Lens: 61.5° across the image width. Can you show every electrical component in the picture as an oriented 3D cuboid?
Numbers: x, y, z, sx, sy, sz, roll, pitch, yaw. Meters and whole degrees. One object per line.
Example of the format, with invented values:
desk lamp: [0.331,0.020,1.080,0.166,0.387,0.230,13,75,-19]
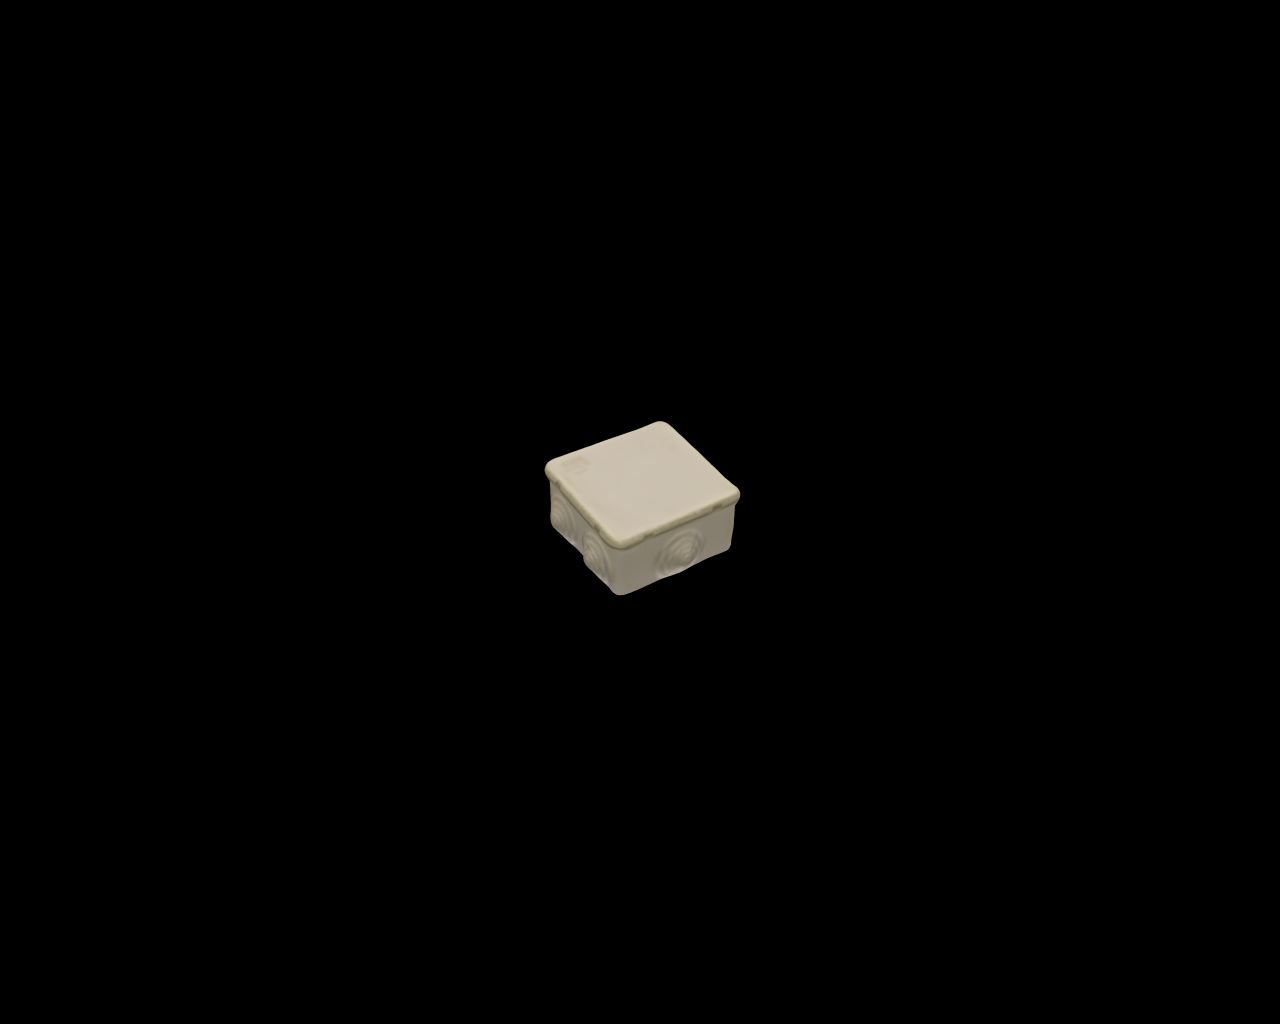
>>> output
electrical component: [0.001,-0.003,0.650,0.100,0.048,0.100,-22,45,-23]
